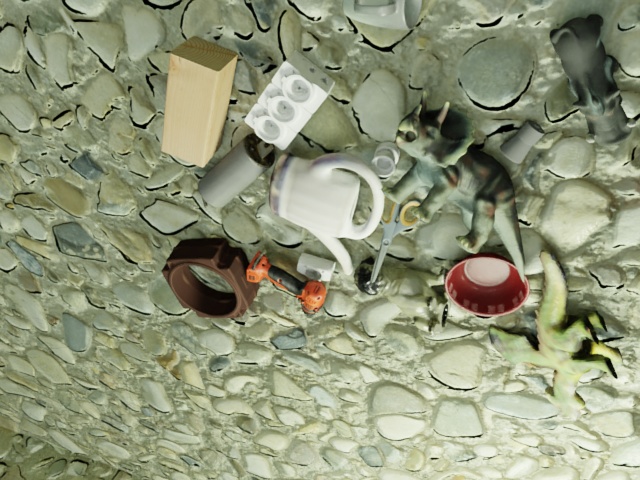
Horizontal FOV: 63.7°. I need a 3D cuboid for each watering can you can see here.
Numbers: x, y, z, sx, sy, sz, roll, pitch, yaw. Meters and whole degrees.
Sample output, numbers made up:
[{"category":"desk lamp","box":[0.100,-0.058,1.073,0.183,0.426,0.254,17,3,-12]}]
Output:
[{"category":"watering can","box":[0.003,-0.051,1.021,0.225,0.106,0.339,20,143,6]}]

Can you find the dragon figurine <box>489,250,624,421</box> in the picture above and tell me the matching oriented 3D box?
[{"category":"dragon figurine","box":[0.463,0.207,1.069,0.240,0.124,0.407,-24,103,42]}]
